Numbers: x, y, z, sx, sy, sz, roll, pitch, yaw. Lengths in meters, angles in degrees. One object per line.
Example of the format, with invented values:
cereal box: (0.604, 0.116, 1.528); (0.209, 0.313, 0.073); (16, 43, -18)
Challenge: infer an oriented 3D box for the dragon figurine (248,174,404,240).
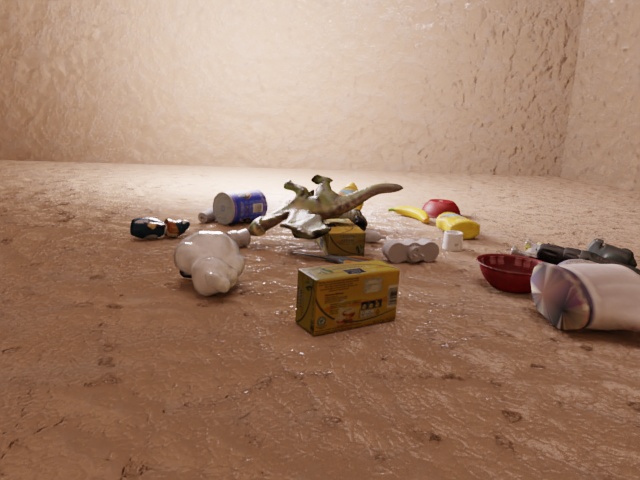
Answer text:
dragon figurine: (0.004, -0.066, 1.321); (0.409, 0.120, 0.248); (-7, 33, 16)

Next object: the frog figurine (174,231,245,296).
frog figurine: (-0.215, 0.042, 0.998); (0.137, 0.123, 0.159); (20, -2, -12)

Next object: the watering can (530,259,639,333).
watering can: (0.516, 0.116, 0.888); (0.224, 0.102, 0.353); (0, 23, -12)
